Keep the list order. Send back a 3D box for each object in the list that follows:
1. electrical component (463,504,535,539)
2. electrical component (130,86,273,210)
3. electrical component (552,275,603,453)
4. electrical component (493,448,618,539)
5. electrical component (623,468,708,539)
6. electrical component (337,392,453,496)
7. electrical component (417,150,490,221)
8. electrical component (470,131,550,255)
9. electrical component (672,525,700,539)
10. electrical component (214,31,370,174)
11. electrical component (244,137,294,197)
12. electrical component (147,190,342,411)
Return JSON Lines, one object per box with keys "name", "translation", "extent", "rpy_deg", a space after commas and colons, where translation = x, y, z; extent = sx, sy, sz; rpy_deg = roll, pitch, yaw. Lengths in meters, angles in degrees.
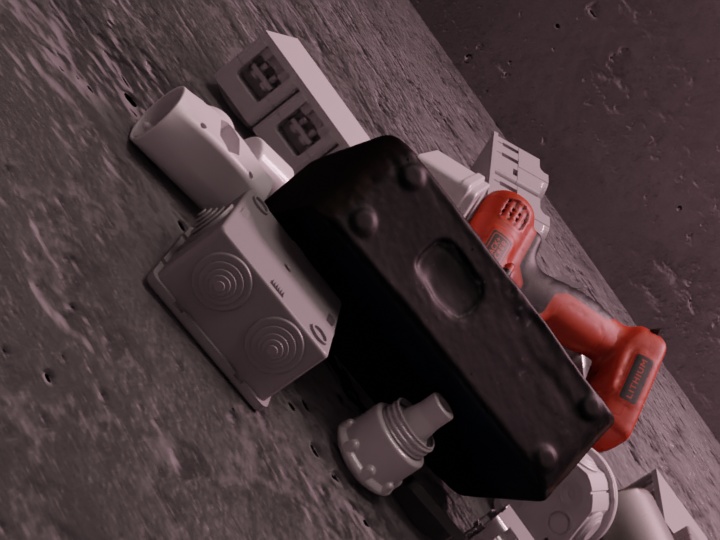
{"name": "electrical component", "translation": [0.088, 0.178, 0.644], "extent": [0.063, 0.042, 0.081], "rpy_deg": [53, 14, 12]}
{"name": "electrical component", "translation": [-0.094, -0.074, 0.644], "extent": [0.077, 0.043, 0.079], "rpy_deg": [46, 17, -27]}
{"name": "electrical component", "translation": [0.171, 0.088, 0.934], "extent": [0.089, 0.062, 0.150], "rpy_deg": [-60, 141, -74]}
{"name": "electrical component", "translation": [0.138, 0.160, 0.766], "extent": [0.051, 0.080, 0.080], "rpy_deg": [17, 39, -58]}
{"name": "electrical component", "translation": [0.284, 0.262, 1.017], "extent": [0.089, 0.062, 0.150], "rpy_deg": [54, 15, 1]}
{"name": "electrical component", "translation": [0.022, 0.091, 0.593], "extent": [0.048, 0.062, 0.048], "rpy_deg": [49, 16, -19]}
{"name": "electrical component", "translation": [0.049, -0.036, 0.855], "extent": [0.056, 0.108, 0.109], "rpy_deg": [33, 13, 6]}
{"name": "electrical component", "translation": [0.117, -0.037, 0.973], "extent": [0.060, 0.105, 0.186], "rpy_deg": [28, 28, -6]}
{"name": "electrical component", "translation": [0.248, 0.260, 0.869], "extent": [0.047, 0.083, 0.075], "rpy_deg": [53, 15, -3]}
{"name": "electrical component", "translation": [-0.041, -0.105, 0.842], "extent": [0.150, 0.062, 0.089], "rpy_deg": [54, 15, 1]}
{"name": "electrical component", "translation": [-0.059, -0.053, 0.710], "extent": [0.078, 0.040, 0.040], "rpy_deg": [43, 18, -36]}
{"name": "electrical component", "translation": [-0.055, 0.012, 0.560], "extent": [0.099, 0.048, 0.099], "rpy_deg": [52, 14, -11]}
